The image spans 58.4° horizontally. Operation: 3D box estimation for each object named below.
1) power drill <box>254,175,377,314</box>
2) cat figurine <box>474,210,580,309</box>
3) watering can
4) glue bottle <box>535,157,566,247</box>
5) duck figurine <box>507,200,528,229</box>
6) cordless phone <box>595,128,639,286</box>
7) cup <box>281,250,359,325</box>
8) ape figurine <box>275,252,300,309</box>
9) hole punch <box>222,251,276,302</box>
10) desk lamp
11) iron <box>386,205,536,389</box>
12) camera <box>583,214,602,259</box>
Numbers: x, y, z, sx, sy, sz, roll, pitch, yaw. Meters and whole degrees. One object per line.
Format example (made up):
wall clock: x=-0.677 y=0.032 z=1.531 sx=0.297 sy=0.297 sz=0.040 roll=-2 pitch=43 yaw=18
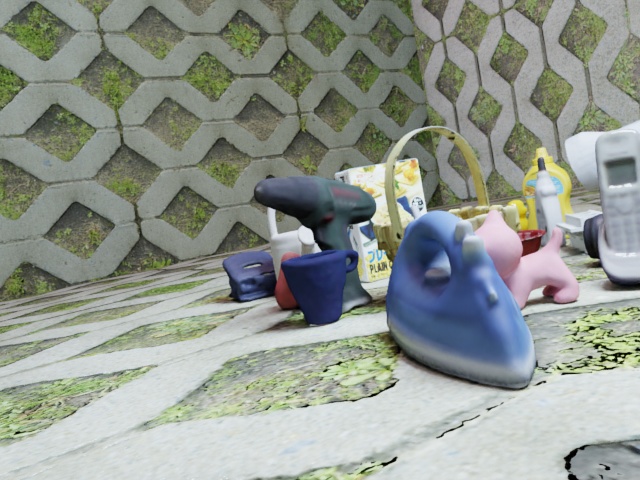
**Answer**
power drill: x=0.008 y=0.003 z=0.855 sx=0.075 sy=0.208 sz=0.230 roll=-7 pitch=5 yaw=42
cat figurine: x=0.229 y=0.020 z=0.675 sx=0.128 sy=0.118 sz=0.067 roll=-10 pitch=4 yaw=0
watering can: x=-0.041 y=0.005 z=1.079 sx=0.101 sy=0.194 sz=0.172 roll=-14 pitch=5 yaw=-40
glue bottle: x=0.435 y=-0.073 z=1.097 sx=0.037 sy=0.173 sz=0.078 roll=-10 pitch=4 yaw=5
duck figurine: x=0.462 y=-0.050 z=1.351 sx=0.077 sy=0.086 sz=0.105 roll=-7 pitch=5 yaw=45
cordless phone: x=0.396 y=-0.044 z=0.662 sx=0.147 sy=0.185 sz=0.094 roll=-8 pitch=4 yaw=28
cup: x=0.009 y=0.065 z=0.795 sx=0.118 sy=0.095 sz=0.091 roll=-13 pitch=4 yaw=-31
ape figurine: x=-0.041 y=0.065 z=0.952 sx=0.076 sy=0.092 sz=0.078 roll=-11 pitch=4 yaw=-5
hole punch: x=-0.131 y=0.069 z=1.150 sx=0.109 sy=0.091 sz=0.101 roll=-12 pitch=4 yaw=-25
desk lamp: x=0.608 y=-0.128 z=1.137 sx=0.202 sy=0.213 sz=0.118 roll=-7 pitch=5 yaw=40
iron: x=0.128 y=0.035 z=0.547 sx=0.118 sy=0.141 sz=0.258 roll=-11 pitch=4 yaw=-5
camera: x=0.454 y=-0.021 z=0.811 sx=0.136 sy=0.101 sz=0.144 roll=-8 pitch=5 yaw=38
